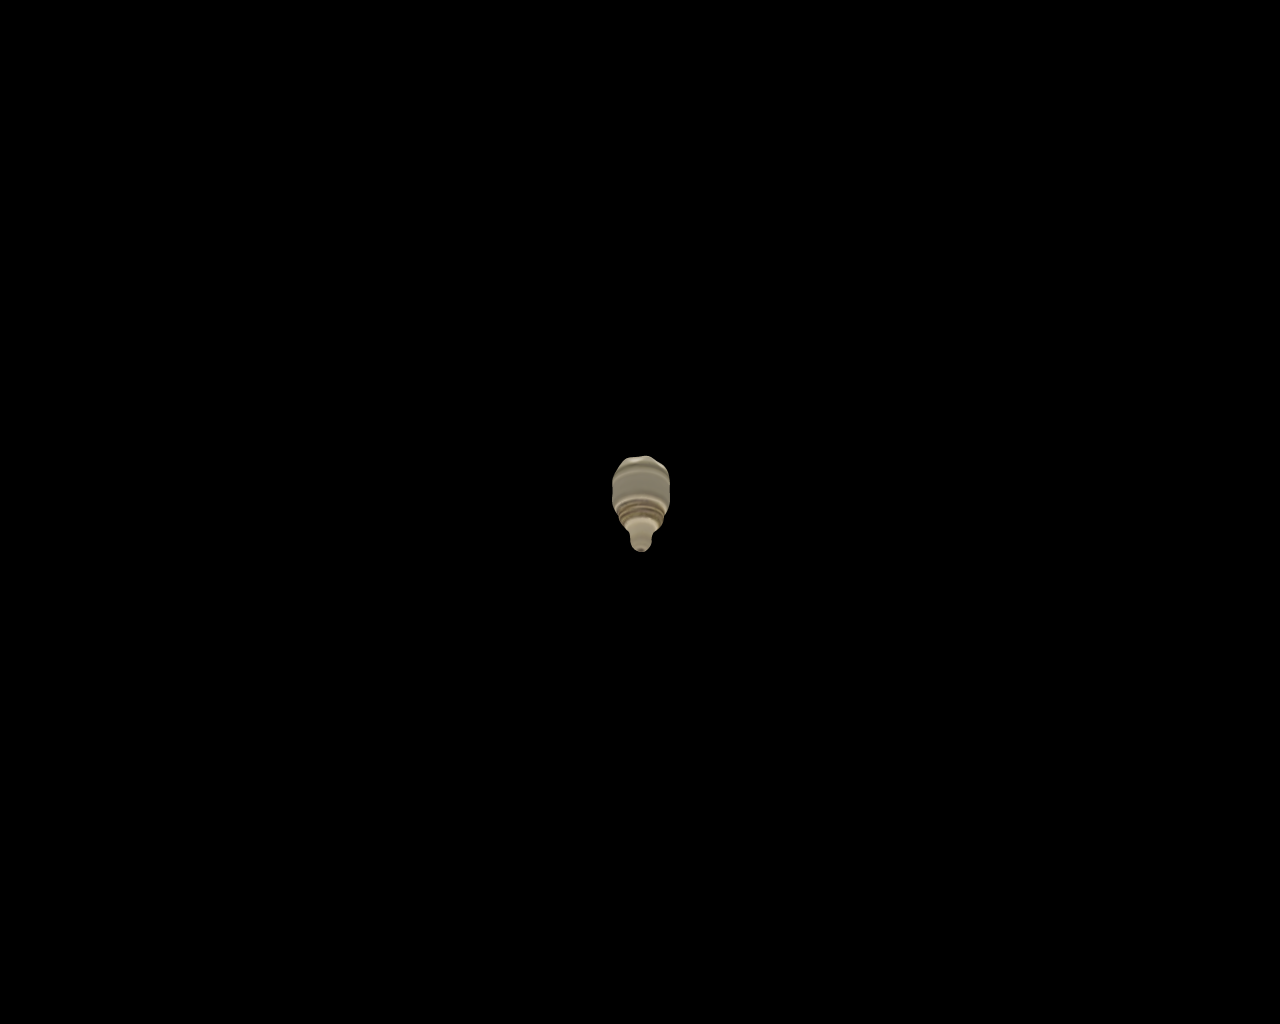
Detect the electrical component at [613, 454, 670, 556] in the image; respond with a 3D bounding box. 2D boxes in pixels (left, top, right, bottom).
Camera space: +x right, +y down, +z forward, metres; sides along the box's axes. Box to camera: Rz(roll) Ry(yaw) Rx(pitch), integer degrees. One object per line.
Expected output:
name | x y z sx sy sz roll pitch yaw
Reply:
electrical component | 0.001 -0.003 0.650 0.035 0.061 0.035 0 -32 0
